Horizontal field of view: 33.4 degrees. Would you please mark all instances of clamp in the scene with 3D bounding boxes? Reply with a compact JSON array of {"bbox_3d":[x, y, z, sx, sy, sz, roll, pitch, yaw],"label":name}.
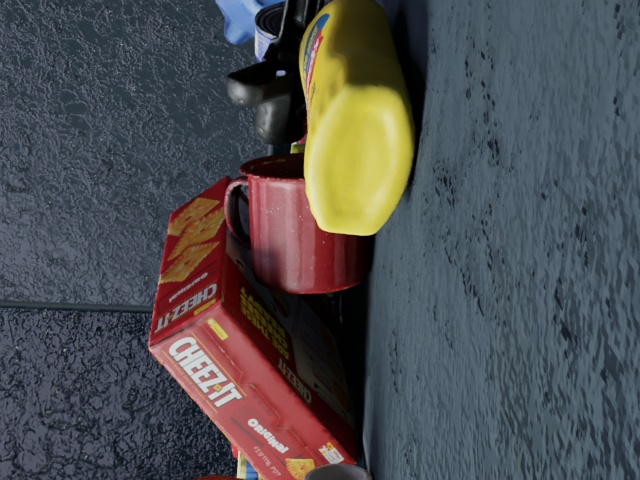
[{"bbox_3d":[-0.018,-0.135,0.748,0.210,0.036,0.164,82,-152,-75],"label":"clamp"}]

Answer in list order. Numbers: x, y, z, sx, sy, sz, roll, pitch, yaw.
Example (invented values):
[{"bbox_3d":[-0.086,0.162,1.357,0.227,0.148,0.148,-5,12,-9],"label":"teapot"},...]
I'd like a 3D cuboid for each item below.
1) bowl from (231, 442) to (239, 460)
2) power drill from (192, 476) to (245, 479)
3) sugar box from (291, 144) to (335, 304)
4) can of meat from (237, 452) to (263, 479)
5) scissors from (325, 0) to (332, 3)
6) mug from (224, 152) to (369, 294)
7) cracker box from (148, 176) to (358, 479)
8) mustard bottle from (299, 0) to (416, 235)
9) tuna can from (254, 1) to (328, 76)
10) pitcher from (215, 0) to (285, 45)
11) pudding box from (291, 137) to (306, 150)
[{"bbox_3d":[-0.055,0.155,1.000,0.162,0.055,0.162,177,91,-88],"label":"bowl"},{"bbox_3d":[-0.067,0.231,0.703,0.188,0.057,0.184,95,172,-50],"label":"power drill"},{"bbox_3d":[-0.006,0.001,0.978,0.093,0.048,0.176,-111,21,-82],"label":"sugar box"},{"bbox_3d":[-0.024,0.200,0.845,0.057,0.084,0.102,-98,11,-64],"label":"can of meat"},{"bbox_3d":[-0.001,-0.174,0.915,0.096,0.016,0.202,-144,70,-75],"label":"scissors"},{"bbox_3d":[-0.018,-0.014,0.741,0.093,0.117,0.081,-26,-61,-57],"label":"mug"},{"bbox_3d":[-0.050,0.067,0.812,0.164,0.072,0.213,52,-166,-23],"label":"cracker box"},{"bbox_3d":[0.018,-0.091,0.641,0.191,0.058,0.096,-94,9,-56],"label":"mustard bottle"},{"bbox_3d":[-0.010,-0.160,0.853,0.086,0.086,0.034,-94,6,-56],"label":"tuna can"},{"bbox_3d":[-0.035,-0.276,1.069,0.243,0.145,0.149,-123,23,-76],"label":"pitcher"},{"bbox_3d":[-0.013,-0.071,1.142,0.113,0.039,0.090,105,167,-63],"label":"pudding box"}]
